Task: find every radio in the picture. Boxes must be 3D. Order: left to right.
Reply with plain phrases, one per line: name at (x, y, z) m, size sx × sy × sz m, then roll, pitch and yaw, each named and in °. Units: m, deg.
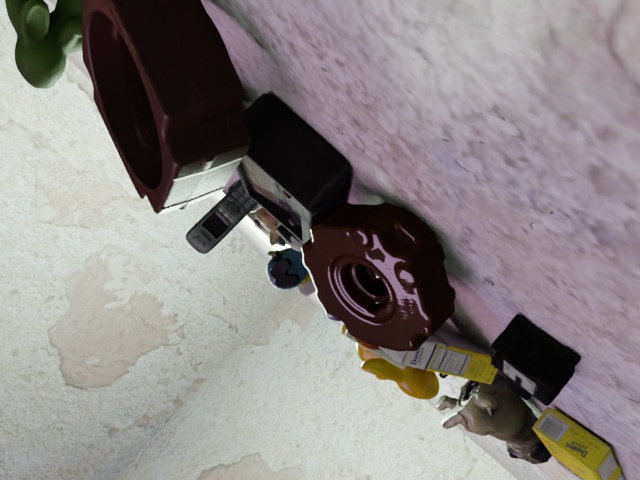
radio at (-0.035, -0.071, 0.660) m, size 0.131 × 0.073 × 0.229 m, roll 42°, pitch 172°, yaw 8°

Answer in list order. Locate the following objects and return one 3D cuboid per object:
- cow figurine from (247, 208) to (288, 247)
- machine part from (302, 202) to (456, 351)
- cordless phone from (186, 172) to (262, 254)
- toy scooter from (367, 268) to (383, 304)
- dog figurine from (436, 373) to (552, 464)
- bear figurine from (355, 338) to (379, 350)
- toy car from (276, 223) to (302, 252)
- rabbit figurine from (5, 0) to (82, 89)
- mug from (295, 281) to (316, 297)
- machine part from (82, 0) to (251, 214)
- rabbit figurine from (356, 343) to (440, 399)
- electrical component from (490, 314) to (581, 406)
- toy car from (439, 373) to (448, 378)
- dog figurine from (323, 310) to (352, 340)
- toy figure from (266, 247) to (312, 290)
cow figurine at (-0.086, -0.036, 1.053) m, size 0.127 × 0.085 × 0.194 m, roll 41°, pitch 174°, yaw 14°
machine part at (0.059, 0.042, 0.584) m, size 0.180 × 0.056 × 0.179 m, roll 29°, pitch 139°, yaw 28°
cordless phone at (-0.168, -0.081, 0.864) m, size 0.146 × 0.184 × 0.089 m, roll 45°, pitch 176°, yaw -16°
toy scooter at (0.072, 0.028, 0.670) m, size 0.184 × 0.075 × 0.135 m, roll 42°, pitch 170°, yaw 35°
dog figurine at (0.294, 0.278, 0.819) m, size 0.191 × 0.121 × 0.172 m, roll 34°, pitch -174°, yaw 5°
bear figurine at (0.074, 0.077, 0.857) m, size 0.120 × 0.132 × 0.196 m, roll 52°, pitch -174°, yaw -41°
toy car at (-0.002, -0.003, 0.854) m, size 0.202 × 0.073 × 0.056 m, roll 33°, pitch 164°, yaw 51°
rabbit figurine at (-0.376, -0.299, 0.785) m, size 0.121 × 0.170 × 0.159 m, roll 39°, pitch 172°, yaw 26°
mug at (-0.022, 0.062, 1.166) m, size 0.109 × 0.107 × 0.081 m, roll 40°, pitch 170°, yaw 4°
machine part at (-0.156, -0.143, 0.534) m, size 0.201 × 0.087 × 0.201 m, roll 64°, pitch 151°, yaw 6°
rabbit figurine at (0.151, 0.223, 1.004) m, size 0.162 × 0.122 × 0.173 m, roll 36°, pitch -173°, yaw -48°
electrical component at (0.222, 0.132, 0.562) m, size 0.075 × 0.048 × 0.119 m, roll 38°, pitch 171°, yaw 34°
toy car at (0.197, 0.184, 0.909) m, size 0.089 × 0.053 × 0.202 m, roll 52°, pitch -178°, yaw 18°
dog figurine at (0.066, 0.121, 1.069) m, size 0.192 × 0.108 × 0.219 m, roll 42°, pitch 169°, yaw 16°
toy figure at (-0.064, 0.052, 1.052) m, size 0.089 × 0.082 × 0.180 m, roll 0°, pitch -173°, yaw 8°
